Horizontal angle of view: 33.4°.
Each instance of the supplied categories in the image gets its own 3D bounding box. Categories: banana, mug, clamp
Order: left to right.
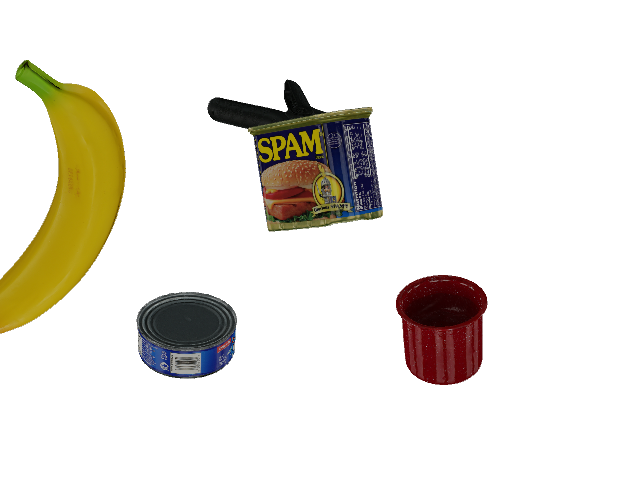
[{"bbox_3d":[-0.154,-0.017,0.622,0.069,0.198,0.037,13,35,-12],"label":"banana"},{"bbox_3d":[-0.034,-0.120,1.104,0.120,0.039,0.172,-20,38,-28],"label":"clamp"},{"bbox_3d":[0.132,0.089,1.116,0.093,0.081,0.117,11,37,24],"label":"mug"}]

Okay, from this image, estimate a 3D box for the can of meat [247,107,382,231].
[{"bbox_3d":[-0.003,-0.054,0.826,0.102,0.084,0.057,-5,6,43],"label":"can of meat"}]

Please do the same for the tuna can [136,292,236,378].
[{"bbox_3d":[-0.116,0.082,0.924,0.086,0.034,0.086,3,31,-2],"label":"tuna can"}]
